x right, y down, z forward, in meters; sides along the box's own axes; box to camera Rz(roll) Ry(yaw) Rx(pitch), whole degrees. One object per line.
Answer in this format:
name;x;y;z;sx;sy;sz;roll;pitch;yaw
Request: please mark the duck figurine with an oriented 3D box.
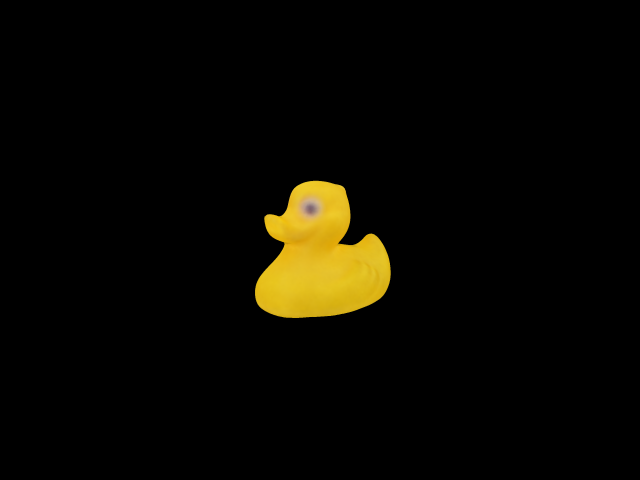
duck figurine;0.004;0.001;0.400;0.105;0.086;0.077;-8;14;-34
